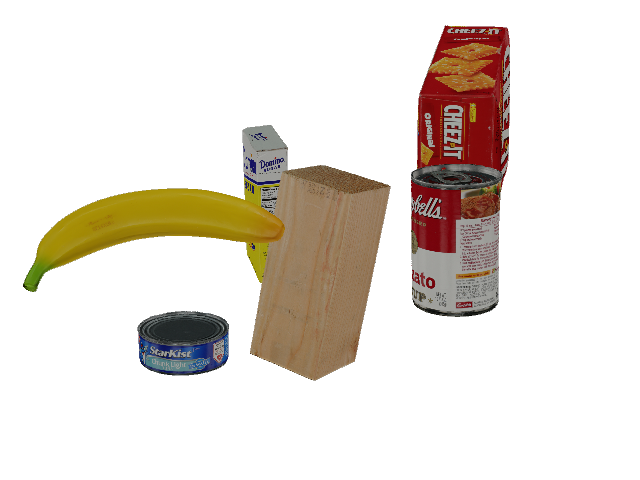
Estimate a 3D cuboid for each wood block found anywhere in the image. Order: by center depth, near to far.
[{"bbox_3d":[-0.002,0.031,1.152,0.090,0.206,0.090,19,18,27],"label":"wood block"}]

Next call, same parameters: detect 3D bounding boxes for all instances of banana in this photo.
[{"bbox_3d":[-0.129,-0.008,0.814,0.197,0.069,0.037,-13,-25,-7],"label":"banana"}]

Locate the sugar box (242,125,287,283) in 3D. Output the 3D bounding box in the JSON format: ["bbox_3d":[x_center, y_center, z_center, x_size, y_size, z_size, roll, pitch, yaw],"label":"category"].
[{"bbox_3d":[-0.068,-0.046,1.328,0.048,0.176,0.093,-9,25,-12],"label":"sugar box"}]

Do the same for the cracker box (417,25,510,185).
[{"bbox_3d":[0.136,-0.092,0.989,0.072,0.164,0.213,3,27,12],"label":"cracker box"}]

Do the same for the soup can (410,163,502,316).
[{"bbox_3d":[0.102,-0.001,0.806,0.068,0.102,0.068,-2,17,0],"label":"soup can"}]

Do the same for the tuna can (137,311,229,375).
[{"bbox_3d":[-0.129,0.096,1.006,0.086,0.034,0.086,1,16,0],"label":"tuna can"}]
